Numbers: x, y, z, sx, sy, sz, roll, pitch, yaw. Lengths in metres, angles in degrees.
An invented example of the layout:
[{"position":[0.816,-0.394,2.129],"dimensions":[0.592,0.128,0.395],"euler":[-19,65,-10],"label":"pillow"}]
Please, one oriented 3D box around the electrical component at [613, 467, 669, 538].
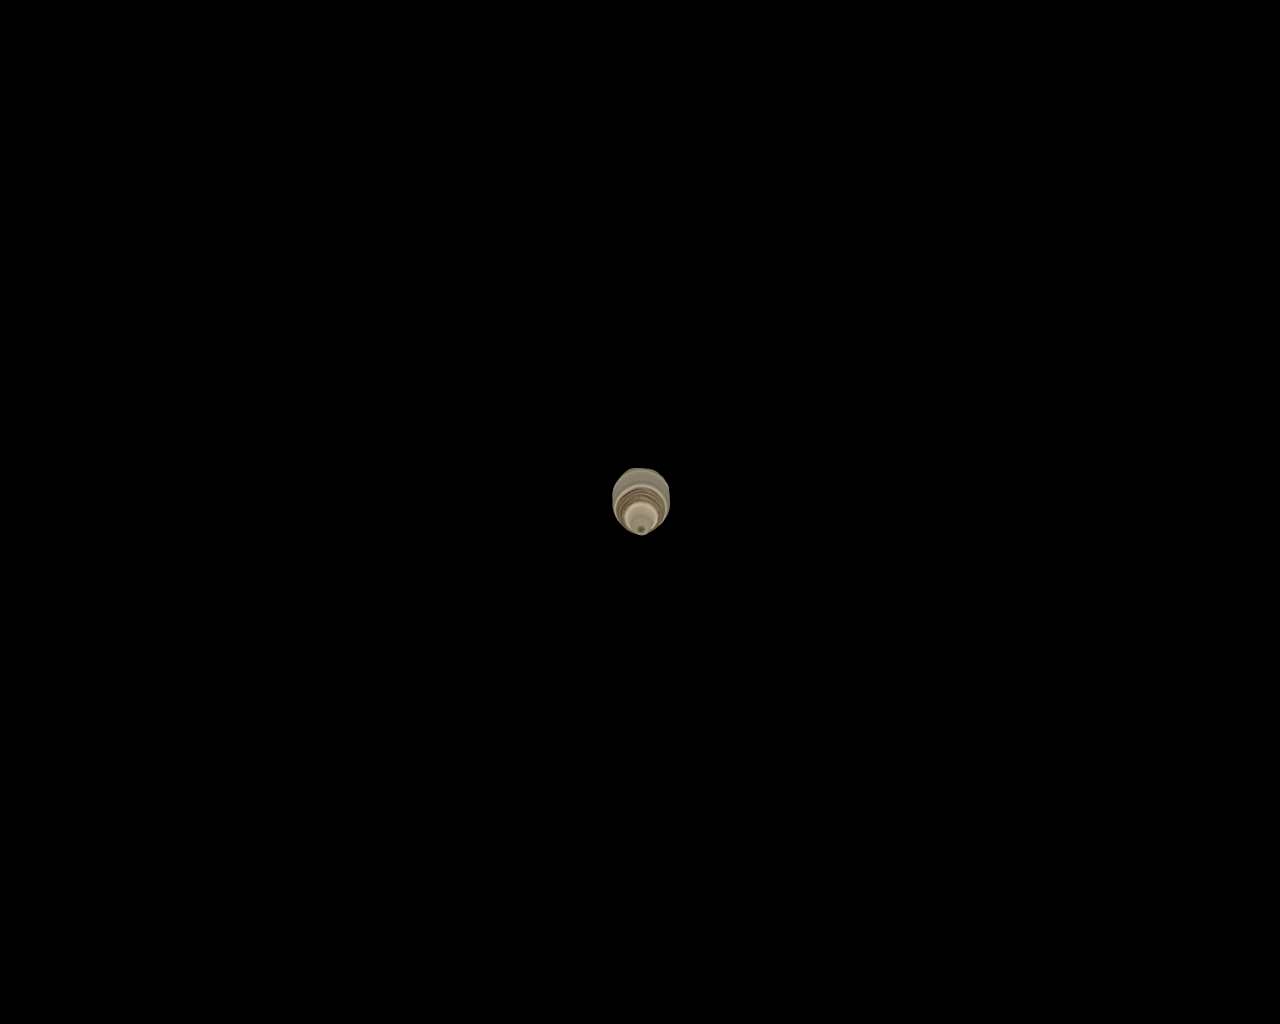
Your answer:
[{"position":[0.001,-0.003,0.650],"dimensions":[0.035,0.035,0.061],"euler":[0,25,0],"label":"electrical component"}]
